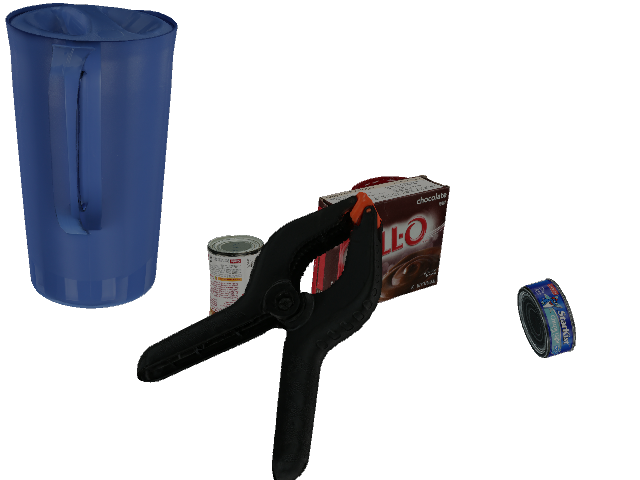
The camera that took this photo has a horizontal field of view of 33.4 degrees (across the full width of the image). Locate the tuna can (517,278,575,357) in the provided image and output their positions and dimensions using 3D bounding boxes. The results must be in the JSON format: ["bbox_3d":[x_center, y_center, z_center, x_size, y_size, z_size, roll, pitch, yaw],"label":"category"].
[{"bbox_3d":[0.253,0.088,1.201,0.033,0.086,0.086,-15,2,-8],"label":"tuna can"}]

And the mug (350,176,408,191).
[{"bbox_3d":[0.089,-0.025,1.257,0.093,0.081,0.117,17,33,34],"label":"mug"}]

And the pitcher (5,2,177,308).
[{"bbox_3d":[-0.190,-0.066,0.881,0.145,0.243,0.148,25,31,38],"label":"pitcher"}]

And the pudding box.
[{"bbox_3d":[0.048,0.001,0.853,0.113,0.090,0.039,-16,33,-37],"label":"pudding box"}]

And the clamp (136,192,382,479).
[{"bbox_3d":[-0.013,0.052,0.618,0.120,0.171,0.039,42,-5,20],"label":"clamp"}]

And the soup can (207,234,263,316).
[{"bbox_3d":[-0.098,0.051,1.252,0.068,0.102,0.068,0,19,0],"label":"soup can"}]
